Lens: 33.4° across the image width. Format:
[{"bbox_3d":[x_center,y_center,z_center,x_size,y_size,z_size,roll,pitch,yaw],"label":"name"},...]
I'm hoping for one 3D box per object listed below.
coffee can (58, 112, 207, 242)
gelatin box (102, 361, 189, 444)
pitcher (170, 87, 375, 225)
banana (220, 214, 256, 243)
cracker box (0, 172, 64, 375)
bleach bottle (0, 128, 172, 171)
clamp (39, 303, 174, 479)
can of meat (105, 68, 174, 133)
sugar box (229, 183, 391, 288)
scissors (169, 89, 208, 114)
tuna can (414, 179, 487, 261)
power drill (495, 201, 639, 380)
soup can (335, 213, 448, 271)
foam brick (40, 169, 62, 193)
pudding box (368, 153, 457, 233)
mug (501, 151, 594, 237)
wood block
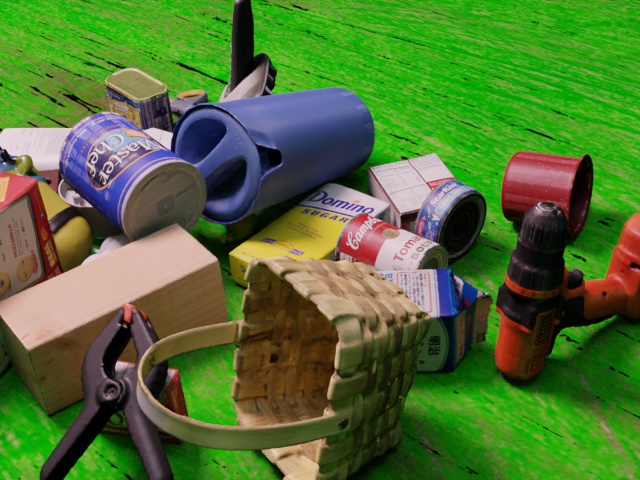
[{"bbox_3d":[-0.204,-0.066,1.156,0.102,0.103,0.140,-29,44,-29],"label":"coffee can"},{"bbox_3d":[-0.168,0.149,0.980,0.089,0.073,0.030,7,39,14],"label":"gelatin box"},{"bbox_3d":[-0.054,-0.109,1.239,0.149,0.145,0.242,44,37,20],"label":"pitcher"},{"bbox_3d":[-0.125,-0.053,1.258,0.069,0.037,0.198,22,17,-44],"label":"banana"},{"bbox_3d":[-0.349,0.056,1.051,0.072,0.164,0.213,12,39,24],"label":"cracker box"},{"bbox_3d":[-0.277,-0.099,1.339,0.251,0.068,0.102,-1,39,0],"label":"bleach bottle"},{"bbox_3d":[-0.165,0.142,0.918,0.120,0.039,0.171,10,73,13],"label":"clamp"},{"bbox_3d":[-0.237,-0.171,1.412,0.057,0.084,0.102,-30,43,-30],"label":"can of meat"},{"bbox_3d":[-0.008,0.001,1.184,0.093,0.048,0.176,22,45,32],"label":"sugar box"},{"bbox_3d":[-0.164,-0.180,1.437,0.096,0.016,0.202,-23,26,-34],"label":"scissors"},{"bbox_3d":[0.143,-0.020,1.161,0.086,0.086,0.034,-32,46,-32],"label":"tuna can"},{"bbox_3d":[0.249,0.032,1.012,0.187,0.184,0.057,-15,37,-29],"label":"power drill"},{"bbox_3d":[0.076,0.020,1.130,0.102,0.068,0.068,24,45,32],"label":"soup can"},{"bbox_3d":[-0.346,-0.047,1.283,0.078,0.051,0.053,-8,37,-4],"label":"foam brick"},{"bbox_3d":[0.115,-0.053,1.249,0.090,0.039,0.113,-14,35,-11],"label":"pudding box"},{"bbox_3d":[0.259,-0.056,1.204,0.082,0.093,0.117,11,8,28],"label":"mug"},{"bbox_3d":[-0.205,0.076,1.069,0.205,0.090,0.091,-26,41,-25],"label":"wood block"}]
